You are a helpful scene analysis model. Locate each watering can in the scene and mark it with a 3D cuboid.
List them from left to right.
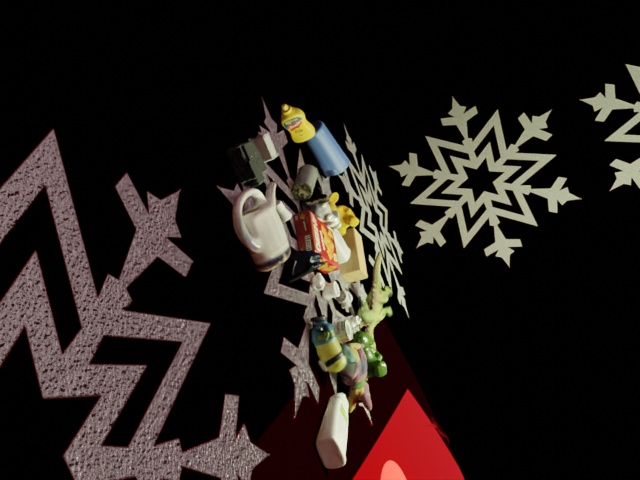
[{"bbox_3d":[-0.147,-0.044,1.422,0.103,0.222,0.352,-17,12,18],"label":"watering can"}]

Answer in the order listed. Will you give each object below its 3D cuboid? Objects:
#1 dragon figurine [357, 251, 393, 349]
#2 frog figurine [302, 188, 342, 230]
[{"bbox_3d":[0.213,0.261,2.123,0.122,0.410,0.243,-2,1,22],"label":"dragon figurine"},{"bbox_3d":[0.006,-0.097,1.922,0.124,0.156,0.138,-40,37,-28],"label":"frog figurine"}]
